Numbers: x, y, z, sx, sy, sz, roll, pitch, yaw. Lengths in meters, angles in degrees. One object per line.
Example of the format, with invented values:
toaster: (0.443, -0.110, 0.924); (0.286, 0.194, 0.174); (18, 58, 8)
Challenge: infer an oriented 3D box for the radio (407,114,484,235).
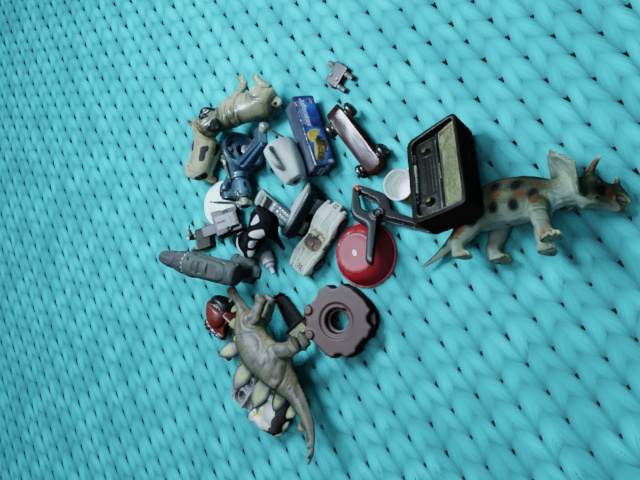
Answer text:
radio: (0.252, -0.132, 1.103); (0.131, 0.073, 0.229); (-28, 47, 39)

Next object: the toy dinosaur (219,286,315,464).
toy dinosaur: (-0.117, 0.289, 1.280); (0.198, 0.105, 0.472); (-47, 60, 12)

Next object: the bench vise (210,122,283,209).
bench vise: (-0.195, -0.207, 1.404); (0.240, 0.129, 0.224); (-41, 43, 44)

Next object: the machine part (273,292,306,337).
machine part: (-0.075, 0.191, 1.355); (0.139, 0.039, 0.084); (52, 120, 22)

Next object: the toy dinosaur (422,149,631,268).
toy dinosaur: (0.370, -0.059, 1.060); (0.405, 0.131, 0.192); (-11, 63, 39)

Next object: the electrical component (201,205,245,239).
electrical component: (-0.270, -0.043, 1.465); (0.119, 0.047, 0.075); (-15, 77, 1)

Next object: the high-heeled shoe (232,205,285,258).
high-heeled shoe: (-0.183, -0.031, 1.357); (0.249, 0.145, 0.086); (3, 47, 46)

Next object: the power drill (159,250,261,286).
power drill: (-0.269, 0.065, 1.390); (0.232, 0.207, 0.086); (12, 86, 30)

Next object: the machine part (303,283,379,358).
machine part: (0.047, 0.188, 1.256); (0.180, 0.056, 0.179); (-3, 82, 23)

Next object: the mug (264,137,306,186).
mug: (-0.083, -0.188, 1.303); (0.081, 0.109, 0.107); (-35, 73, 20)

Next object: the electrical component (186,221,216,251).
electrical component: (-0.337, -0.011, 1.531); (0.102, 0.045, 0.078); (-11, 79, 31)

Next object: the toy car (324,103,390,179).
toy car: (0.088, -0.239, 1.282); (0.089, 0.053, 0.202); (-47, 67, 32)

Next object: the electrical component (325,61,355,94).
electrical component: (0.044, -0.409, 1.343); (0.094, 0.021, 0.063); (43, 108, 27)

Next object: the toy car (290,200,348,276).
toy car: (-0.003, -0.004, 1.315); (0.074, 0.056, 0.201); (38, 106, 29)

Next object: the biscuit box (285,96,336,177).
biscuit box: (-0.026, -0.260, 1.340); (0.063, 0.059, 0.202); (-44, 60, 59)

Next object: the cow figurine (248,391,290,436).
cow figurine: (-0.099, 0.404, 1.331); (0.098, 0.068, 0.167); (37, 108, 23)

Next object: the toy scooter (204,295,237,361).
toy scooter: (-0.249, 0.241, 1.439); (0.184, 0.075, 0.135); (33, 104, 25)

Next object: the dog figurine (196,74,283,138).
dog figurine: (-0.209, -0.323, 1.386); (0.173, 0.121, 0.190); (13, 55, 46)

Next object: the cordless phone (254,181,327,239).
cordless phone: (-0.082, -0.101, 1.362); (0.184, 0.088, 0.146); (39, 106, 34)

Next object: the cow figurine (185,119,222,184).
cow figurine: (-0.325, -0.260, 1.499); (0.086, 0.127, 0.194); (25, 100, 28)
